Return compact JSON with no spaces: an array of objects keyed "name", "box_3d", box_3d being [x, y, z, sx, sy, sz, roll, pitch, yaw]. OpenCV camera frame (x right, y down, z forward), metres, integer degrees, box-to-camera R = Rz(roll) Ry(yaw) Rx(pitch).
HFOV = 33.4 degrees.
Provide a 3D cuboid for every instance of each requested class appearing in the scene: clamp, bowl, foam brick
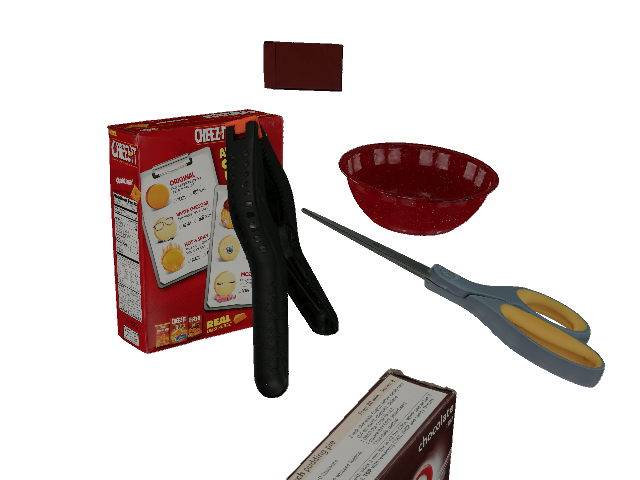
[{"name":"clamp","box_3d":[-0.034,0.006,0.852,0.036,0.210,0.164,-11,3,17]},{"name":"bowl","box_3d":[0.097,-0.048,1.080,0.162,0.055,0.162,4,24,-2]},{"name":"foam brick","box_3d":[-0.019,-0.189,1.158,0.078,0.051,0.053,0,11,-16]}]

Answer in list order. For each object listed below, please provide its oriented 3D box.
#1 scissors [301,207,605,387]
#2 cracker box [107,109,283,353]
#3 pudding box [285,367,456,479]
[{"name":"scissors","box_3d":[0.089,0.025,0.664,0.202,0.016,0.096,33,22,18]},{"name":"cracker box","box_3d":[-0.120,-0.013,1.046,0.163,0.214,0.072,-12,20,-37]},{"name":"pudding box","box_3d":[0.016,0.122,0.456,0.039,0.090,0.113,18,36,25]}]
